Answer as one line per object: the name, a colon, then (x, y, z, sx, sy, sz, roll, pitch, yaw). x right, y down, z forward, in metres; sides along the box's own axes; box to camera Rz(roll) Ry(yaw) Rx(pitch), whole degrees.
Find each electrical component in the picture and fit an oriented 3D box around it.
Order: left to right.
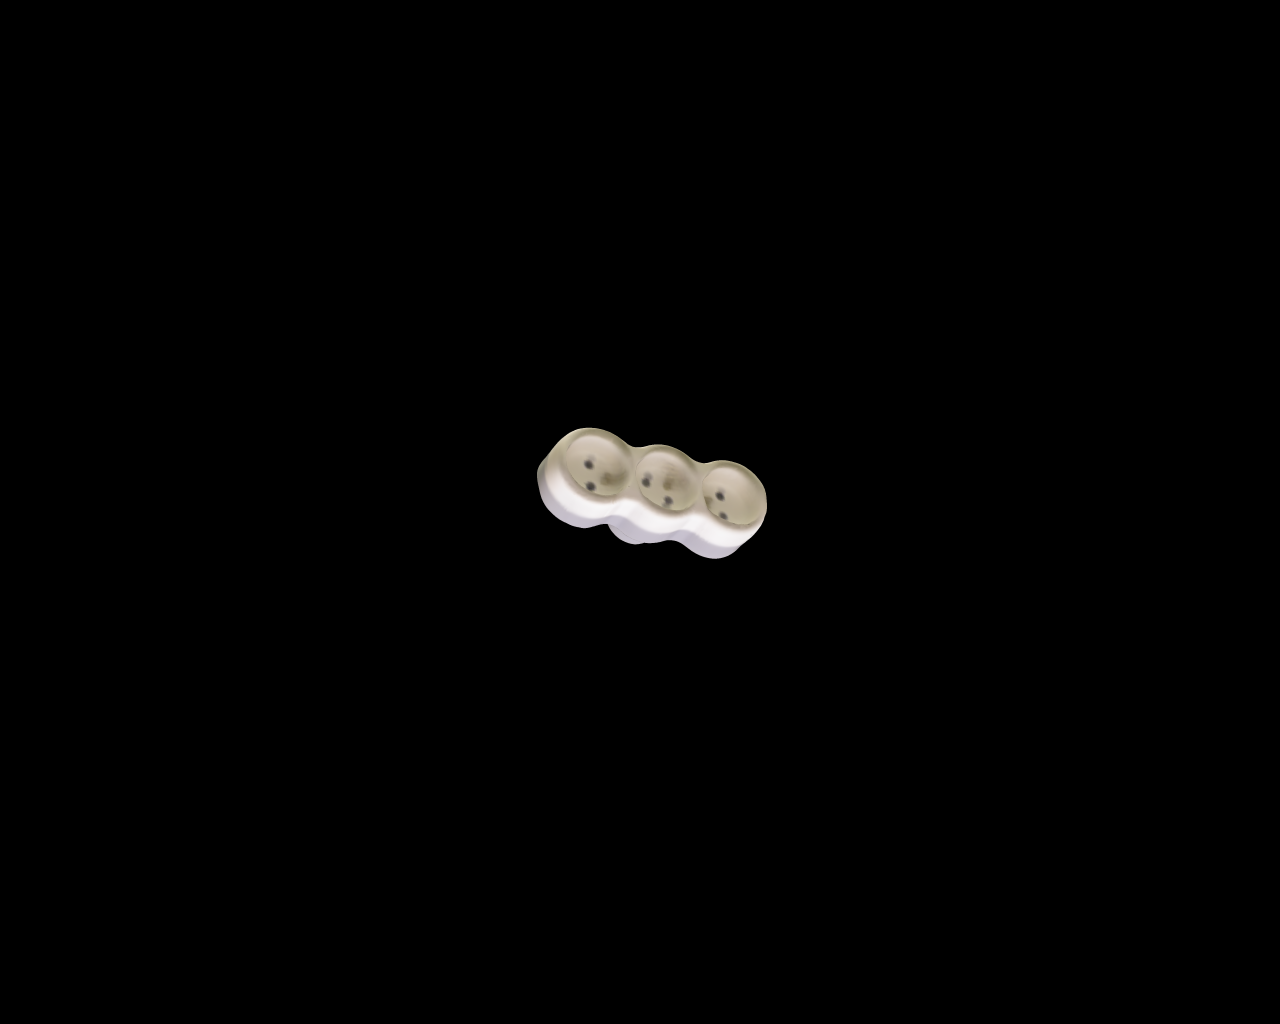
electrical component: (0.001, -0.003, 0.650, 0.138, 0.052, 0.073, 13, -32, -22)
